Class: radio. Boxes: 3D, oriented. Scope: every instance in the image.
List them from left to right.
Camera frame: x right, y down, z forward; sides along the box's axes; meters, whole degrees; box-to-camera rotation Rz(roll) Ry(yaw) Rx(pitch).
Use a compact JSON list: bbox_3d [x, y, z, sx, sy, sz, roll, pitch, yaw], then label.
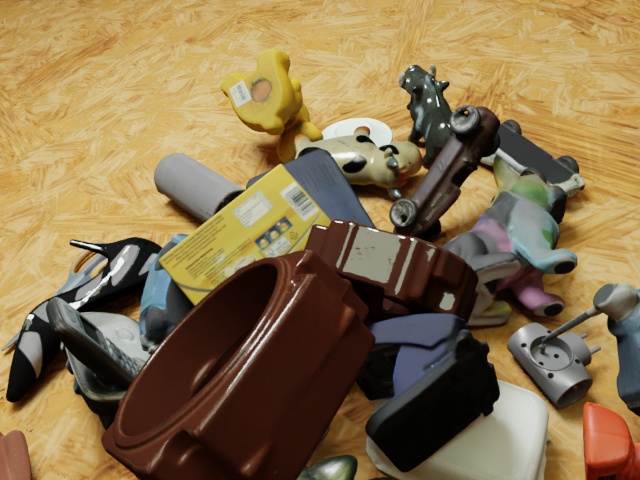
[{"bbox_3d":[-0.001,-0.002,0.689,0.131,0.073,0.230,-23,56,-8],"label":"radio"}]

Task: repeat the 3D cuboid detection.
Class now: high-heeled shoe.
[{"bbox_3d":[-0.295,0.102,0.708,0.145,0.086,0.249,19,65,-12],"label":"high-heeled shoe"}]

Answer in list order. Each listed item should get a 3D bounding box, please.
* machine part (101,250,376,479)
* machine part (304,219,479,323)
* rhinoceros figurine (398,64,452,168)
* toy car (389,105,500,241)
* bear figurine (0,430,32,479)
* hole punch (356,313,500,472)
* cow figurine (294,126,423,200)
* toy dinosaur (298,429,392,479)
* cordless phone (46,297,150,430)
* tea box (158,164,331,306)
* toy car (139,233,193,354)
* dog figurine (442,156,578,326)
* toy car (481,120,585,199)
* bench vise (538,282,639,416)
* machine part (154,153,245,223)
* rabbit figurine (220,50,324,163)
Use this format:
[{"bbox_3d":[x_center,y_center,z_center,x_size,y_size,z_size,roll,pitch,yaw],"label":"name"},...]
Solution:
[{"bbox_3d":[-0.069,0.106,0.432,0.201,0.087,0.201,-15,34,55],"label":"machine part"},{"bbox_3d":[0.064,0.043,0.518,0.180,0.179,0.056,15,73,26],"label":"machine part"},{"bbox_3d":[0.174,-0.203,0.857,0.073,0.112,0.190,-15,52,1],"label":"rhinoceros figurine"},{"bbox_3d":[0.164,-0.077,0.690,0.053,0.089,0.202,37,97,34],"label":"toy car"},{"bbox_3d":[-0.322,0.249,0.502,0.196,0.131,0.120,22,60,39],"label":"bear figurine"},{"bbox_3d":[0.082,0.115,0.455,0.116,0.142,0.092,-33,42,-3],"label":"hole punch"},{"bbox_3d":[0.057,-0.115,0.814,0.195,0.085,0.127,-5,38,5],"label":"cow figurine"},{"bbox_3d":[-0.017,0.273,0.409,0.199,0.105,0.471,-10,57,-5],"label":"toy dinosaur"},{"bbox_3d":[-0.251,0.108,0.587,0.089,0.184,0.147,-32,47,-13],"label":"cordless phone"},{"bbox_3d":[-0.077,0.010,0.593,0.169,0.068,0.098,-38,84,-10],"label":"tea box"},{"bbox_3d":[-0.168,0.082,0.656,0.109,0.103,0.162,25,50,-23],"label":"toy car"},{"bbox_3d":[0.215,-0.009,0.657,0.192,0.108,0.219,-8,39,9],"label":"dog figurine"},{"bbox_3d":[0.291,-0.117,0.781,0.073,0.056,0.202,-20,45,-17],"label":"toy car"},{"bbox_3d":[0.354,0.069,0.501,0.224,0.128,0.240,27,56,6],"label":"bench vise"},{"bbox_3d":[-0.182,-0.073,0.832,0.079,0.079,0.243,-39,51,-25],"label":"machine part"},{"bbox_3d":[-0.059,-0.217,0.908,0.122,0.173,0.162,-36,79,12],"label":"rabbit figurine"}]
